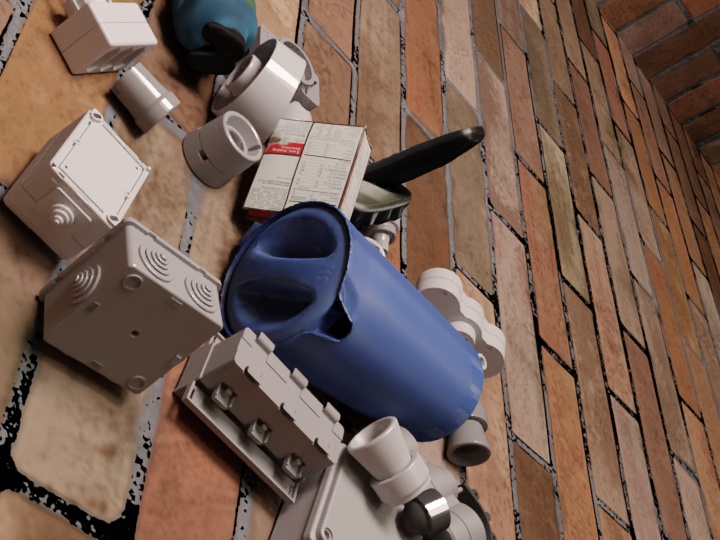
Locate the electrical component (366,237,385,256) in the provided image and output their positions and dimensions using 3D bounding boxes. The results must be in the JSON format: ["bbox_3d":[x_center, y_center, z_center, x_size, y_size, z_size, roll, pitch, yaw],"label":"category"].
[{"bbox_3d":[0.000,0.000,1.026,0.047,0.055,0.055,85,-9,-64],"label":"electrical component"}]

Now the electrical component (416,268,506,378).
[{"bbox_3d":[0.107,0.069,1.169,0.138,0.052,0.073,50,29,-23],"label":"electrical component"}]

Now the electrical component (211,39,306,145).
[{"bbox_3d":[-0.090,-0.164,1.002,0.064,0.099,0.099,41,33,-24],"label":"electrical component"}]

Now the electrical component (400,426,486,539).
[{"bbox_3d":[0.058,0.189,0.914,0.074,0.052,0.138,-11,52,-46],"label":"electrical component"}]

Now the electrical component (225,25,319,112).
[{"bbox_3d":[-0.084,-0.196,1.085,0.089,0.056,0.050,39,34,-37],"label":"electrical component"}]

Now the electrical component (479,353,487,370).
[{"bbox_3d":[0.100,0.104,1.111,0.043,0.062,0.043,36,42,-41],"label":"electrical component"}]

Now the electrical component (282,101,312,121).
[{"bbox_3d":[-0.070,-0.134,1.064,0.043,0.043,0.062,42,34,-33],"label":"electrical component"}]

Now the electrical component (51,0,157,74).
[{"bbox_3d":[-0.215,-0.204,0.872,0.076,0.047,0.066,62,27,0],"label":"electrical component"}]

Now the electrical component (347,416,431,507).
[{"bbox_3d":[0.023,0.147,0.825,0.055,0.045,0.045,57,27,-9],"label":"electrical component"}]

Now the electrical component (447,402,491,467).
[{"bbox_3d":[0.108,0.164,1.088,0.045,0.045,0.055,40,33,-36],"label":"electrical component"}]

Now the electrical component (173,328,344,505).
[{"bbox_3d":[-0.072,0.105,0.809,0.121,0.063,0.078,49,29,-23],"label":"electrical component"}]

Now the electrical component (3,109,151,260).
[{"bbox_3d":[-0.198,-0.054,0.742,0.061,0.061,0.096,49,29,-23],"label":"electrical component"}]

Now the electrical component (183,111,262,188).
[{"bbox_3d":[-0.120,-0.107,0.947,0.055,0.047,0.055,41,33,-35],"label":"electrical component"}]

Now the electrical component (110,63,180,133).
[{"bbox_3d":[-0.178,-0.143,0.888,0.046,0.040,0.040,49,29,-12],"label":"electrical component"}]

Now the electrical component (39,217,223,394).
[{"bbox_3d":[-0.150,0.027,0.710,0.100,0.100,0.048,39,21,-37],"label":"electrical component"}]

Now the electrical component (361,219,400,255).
[{"bbox_3d":[0.021,-0.044,1.138,0.048,0.048,0.062,35,44,-42],"label":"electrical component"}]

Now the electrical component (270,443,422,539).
[{"bbox_3d":[-0.010,0.210,0.824,0.108,0.056,0.108,52,28,-18],"label":"electrical component"}]
